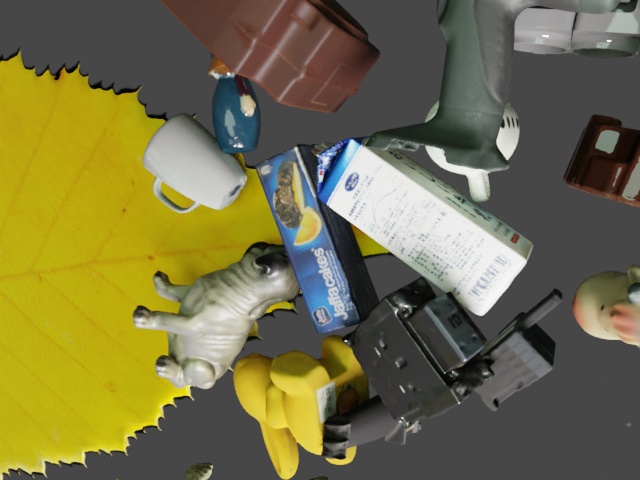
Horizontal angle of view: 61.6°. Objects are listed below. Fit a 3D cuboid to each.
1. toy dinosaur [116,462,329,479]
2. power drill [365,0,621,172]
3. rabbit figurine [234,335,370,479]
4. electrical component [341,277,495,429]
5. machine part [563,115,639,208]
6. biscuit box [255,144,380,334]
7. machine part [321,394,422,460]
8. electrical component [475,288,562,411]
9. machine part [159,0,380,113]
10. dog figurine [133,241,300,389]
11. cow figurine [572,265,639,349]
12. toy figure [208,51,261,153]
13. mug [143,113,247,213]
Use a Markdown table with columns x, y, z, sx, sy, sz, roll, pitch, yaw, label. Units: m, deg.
| x | y | z | sx | sy | sz | roll | pitch | yaw | label |
| --- | --- | --- | --- | --- | --- | --- | --- | --- | --- |
| -0.089 | 0.403 | 0.687 | 0.405 | 0.131 | 0.192 | -3 | 98 | 31 | toy dinosaur |
| 0.098 | -0.165 | 0.418 | 0.232 | 0.086 | 0.207 | 19 | 101 | 25 | power drill |
| -0.029 | 0.185 | 0.633 | 0.173 | 0.122 | 0.162 | 3 | 110 | 38 | rabbit figurine |
| 0.093 | 0.105 | 0.508 | 0.115 | 0.058 | 0.134 | 53 | 142 | 16 | electrical component |
| 0.278 | -0.045 | 0.405 | 0.180 | 0.179 | 0.056 | 21 | 105 | 20 | machine part |
| -0.001 | -0.002 | 0.596 | 0.059 | 0.063 | 0.202 | -21 | 90 | 27 | biscuit box |
| 0.060 | 0.189 | 0.566 | 0.039 | 0.139 | 0.084 | 17 | 110 | 46 | machine part |
| 0.199 | 0.103 | 0.520 | 0.048 | 0.075 | 0.119 | 47 | 112 | 11 | electrical component |
| -0.049 | -0.217 | 0.501 | 0.201 | 0.201 | 0.087 | 45 | 113 | 11 | machine part |
| -0.099 | 0.098 | 0.649 | 0.191 | 0.121 | 0.172 | -12 | 128 | 9 | dog figurine |
| 0.309 | 0.049 | 0.429 | 0.195 | 0.127 | 0.085 | -10 | 92 | 23 | cow figurine |
| -0.101 | -0.178 | 0.613 | 0.064 | 0.058 | 0.154 | -4 | 93 | 20 | toy figure |
| -0.150 | -0.077 | 0.641 | 0.107 | 0.081 | 0.109 | 37 | 107 | 5 | mug |
